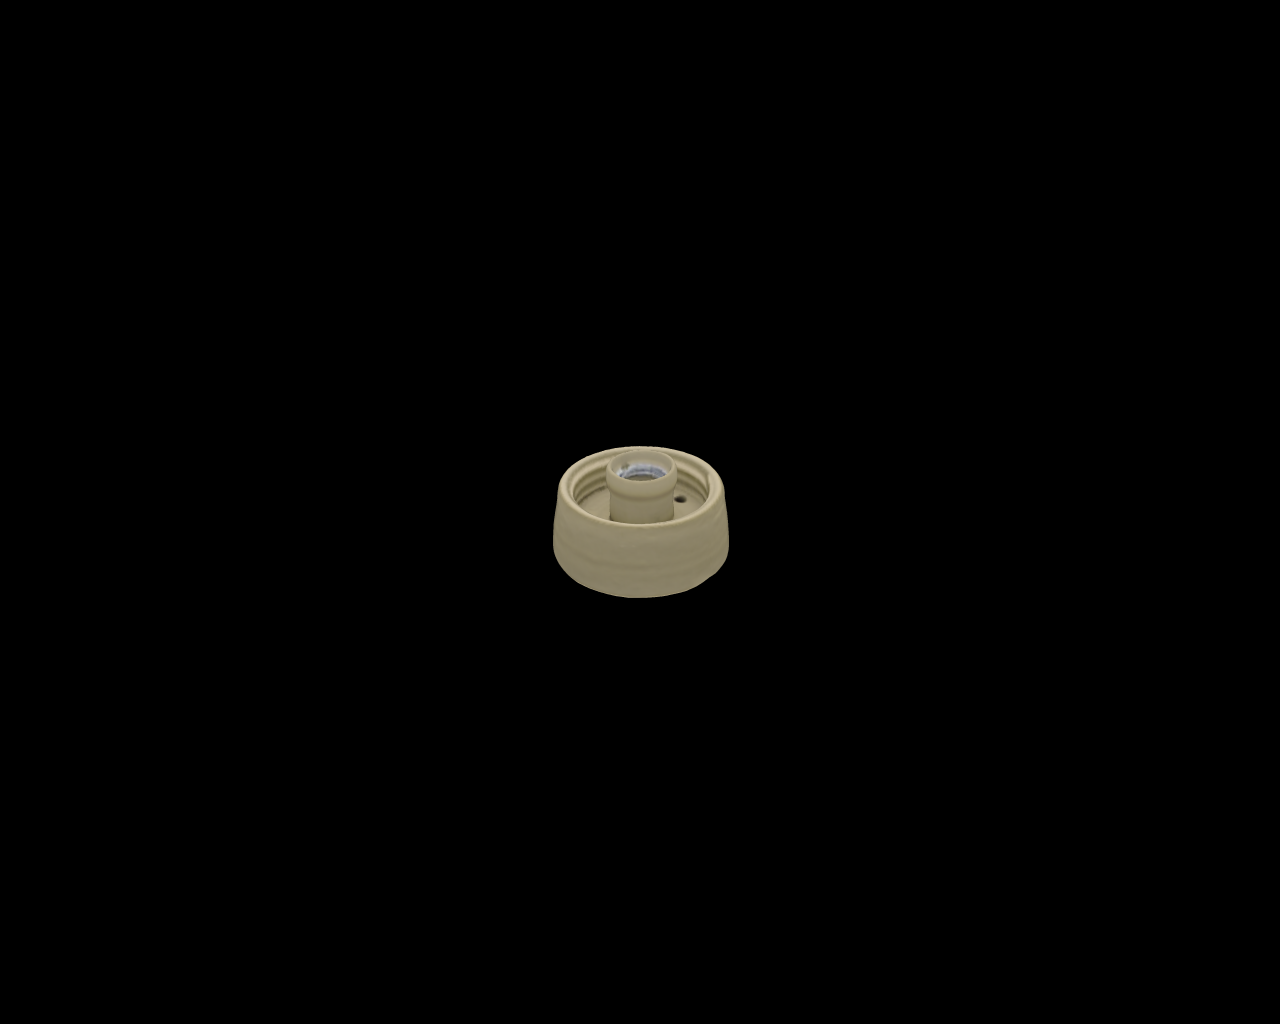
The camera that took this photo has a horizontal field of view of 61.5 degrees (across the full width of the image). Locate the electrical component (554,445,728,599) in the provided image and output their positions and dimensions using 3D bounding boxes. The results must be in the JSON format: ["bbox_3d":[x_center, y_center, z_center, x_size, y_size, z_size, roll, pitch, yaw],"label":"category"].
[{"bbox_3d":[0.001,-0.003,0.650,0.108,0.060,0.108,0,31,0],"label":"electrical component"}]
